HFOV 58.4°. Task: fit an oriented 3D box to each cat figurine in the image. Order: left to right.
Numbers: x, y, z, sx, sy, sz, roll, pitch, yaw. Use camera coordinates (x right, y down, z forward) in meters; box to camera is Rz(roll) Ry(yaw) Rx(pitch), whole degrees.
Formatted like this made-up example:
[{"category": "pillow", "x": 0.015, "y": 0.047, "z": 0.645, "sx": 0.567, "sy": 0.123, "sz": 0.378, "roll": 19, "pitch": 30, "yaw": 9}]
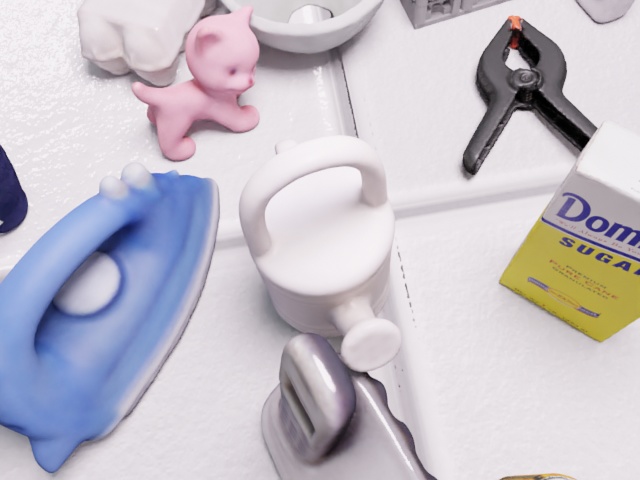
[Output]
[{"category": "cat figurine", "x": -0.101, "y": -0.144, "z": 0.498, "sx": 0.128, "sy": 0.118, "sz": 0.067, "roll": -28, "pitch": 67, "yaw": -8}]

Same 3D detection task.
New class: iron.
[{"category": "iron", "x": -0.165, "y": 0.026, "z": 0.417, "sx": 0.118, "sy": 0.141, "sz": 0.258, "roll": 26, "pitch": 71, "yaw": 15}]

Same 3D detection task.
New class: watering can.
[{"category": "watering can", "x": 0.006, "y": 0.000, "z": 0.386, "sx": 0.101, "sy": 0.194, "sz": 0.172, "roll": -41, "pitch": 70, "yaw": -13}]

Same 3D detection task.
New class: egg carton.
[{"category": "egg carton", "x": -0.166, "y": -0.227, "z": 0.565, "sx": 0.107, "sy": 0.069, "sz": 0.150, "roll": 16, "pitch": 69, "yaw": 11}]

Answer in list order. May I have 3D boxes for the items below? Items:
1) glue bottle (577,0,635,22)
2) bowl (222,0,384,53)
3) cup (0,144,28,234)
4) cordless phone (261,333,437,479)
[{"category": "glue bottle", "x": 0.267, "y": -0.278, "z": 0.498, "sx": 0.037, "sy": 0.173, "sz": 0.078, "roll": -24, "pitch": 67, "yaw": -6}, {"category": "bowl", "x": -0.013, "y": -0.240, "z": 0.556, "sx": 0.167, "sy": 0.075, "sz": 0.167, "roll": -1, "pitch": 67, "yaw": 4}, {"category": "cup", "x": -0.297, "y": -0.032, "z": 0.477, "sx": 0.091, "sy": 0.095, "sz": 0.118, "roll": 19, "pitch": 70, "yaw": 12}, {"category": "cordless phone", "x": 0.016, "y": 0.132, "z": 0.334, "sx": 0.094, "sy": 0.185, "sz": 0.147, "roll": -31, "pitch": 68, "yaw": -9}]
